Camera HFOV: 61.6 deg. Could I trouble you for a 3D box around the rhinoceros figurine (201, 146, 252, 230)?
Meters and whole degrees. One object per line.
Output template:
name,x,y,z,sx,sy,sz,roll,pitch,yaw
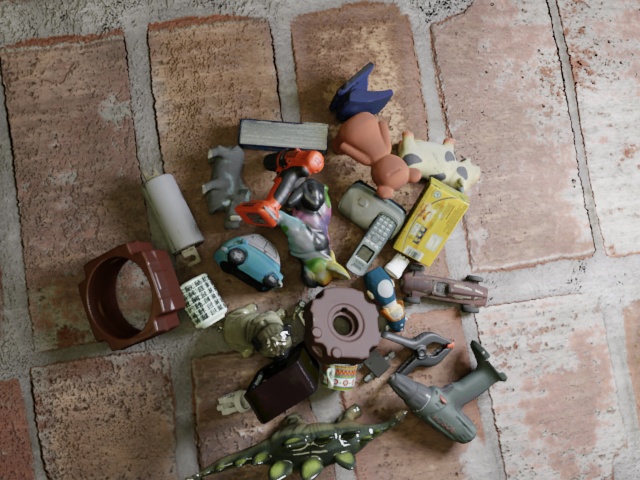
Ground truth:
rhinoceros figurine,-0.209,-0.117,1.203,0.112,0.073,0.190,2,84,-13

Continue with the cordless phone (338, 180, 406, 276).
cordless phone,0.090,-0.025,1.200,0.147,0.089,0.184,33,90,0

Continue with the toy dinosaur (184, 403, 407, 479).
toy dinosaur,-0.041,0.423,1.102,0.472,0.198,0.105,-15,83,-5

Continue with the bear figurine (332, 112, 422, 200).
bear figurine,0.125,-0.181,1.182,0.120,0.132,0.196,-36,86,-4

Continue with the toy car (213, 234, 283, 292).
toy car,-0.144,0.040,1.177,0.161,0.109,0.103,31,67,-9

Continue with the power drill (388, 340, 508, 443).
power drill,0.289,0.315,1.165,0.207,0.086,0.232,-43,100,-8

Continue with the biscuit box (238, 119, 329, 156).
biscuit box,-0.083,-0.233,1.218,0.203,0.059,0.062,5,87,-2

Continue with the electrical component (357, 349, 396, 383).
electrical component,0.123,0.273,1.206,0.094,0.021,0.063,-43,88,-4

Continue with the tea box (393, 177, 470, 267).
tea box,0.241,-0.039,1.178,0.098,0.068,0.169,30,113,-1

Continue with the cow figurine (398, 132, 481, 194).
cow figurine,0.268,-0.163,1.214,0.195,0.085,0.127,10,79,-4

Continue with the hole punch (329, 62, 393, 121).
hole punch,0.090,-0.314,1.199,0.116,0.142,0.092,-40,92,-16

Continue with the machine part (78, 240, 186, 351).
machine part,-0.396,0.116,1.134,0.201,0.087,0.201,-24,83,20

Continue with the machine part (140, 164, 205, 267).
machine part,-0.325,-0.056,1.187,0.079,0.079,0.243,-27,86,-4

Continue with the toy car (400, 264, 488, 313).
toy car,0.281,0.112,1.211,0.202,0.053,0.089,11,82,0

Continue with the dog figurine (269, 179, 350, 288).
dog figurine,-0.002,-0.004,1.183,0.219,0.108,0.191,43,83,-2

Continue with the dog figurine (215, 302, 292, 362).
dog figurine,-0.143,0.194,1.119,0.172,0.190,0.121,-8,86,-1

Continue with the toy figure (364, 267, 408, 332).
toy figure,0.149,0.136,1.201,0.064,0.058,0.154,-28,88,10

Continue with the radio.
radio,-0.072,0.284,1.097,0.131,0.229,0.073,-33,87,1

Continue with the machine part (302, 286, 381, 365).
machine part,0.048,0.183,1.155,0.179,0.056,0.179,10,59,-18

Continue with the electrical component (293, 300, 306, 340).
electrical component,-0.017,0.178,1.196,0.078,0.045,0.102,-23,87,-2
